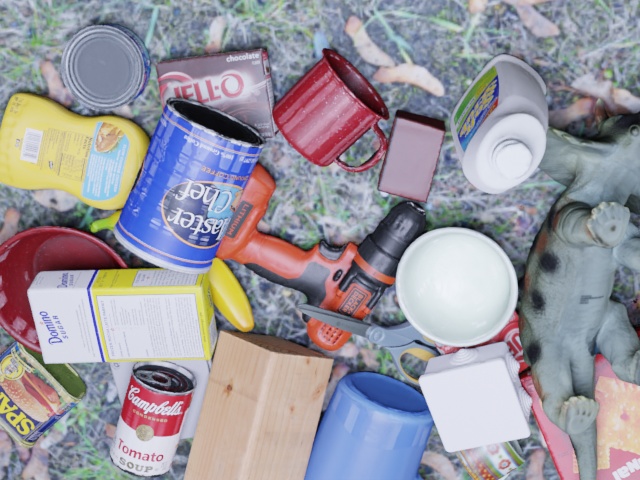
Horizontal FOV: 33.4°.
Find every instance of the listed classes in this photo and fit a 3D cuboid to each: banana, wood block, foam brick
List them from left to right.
[{"bbox_3d":[-0.144,0.022,1.111,0.197,0.069,0.037,33,142,-10],"label":"banana"},{"bbox_3d":[-0.069,0.207,1.100,0.091,0.090,0.206,16,93,46],"label":"wood block"},{"bbox_3d":[0.091,-0.085,1.065,0.051,0.053,0.078,14,108,1],"label":"foam brick"}]

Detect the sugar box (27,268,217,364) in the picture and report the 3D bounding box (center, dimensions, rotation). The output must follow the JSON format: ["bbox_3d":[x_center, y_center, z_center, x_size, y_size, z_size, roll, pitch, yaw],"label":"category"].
[{"bbox_3d":[-0.197,0.076,1.078,0.176,0.048,0.093,0,120,7],"label":"sugar box"}]

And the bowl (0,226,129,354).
[{"bbox_3d":[-0.265,0.045,1.123,0.162,0.055,0.162,2,119,3],"label":"bowl"}]

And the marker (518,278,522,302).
[{"bbox_3d":[0.241,0.022,1.097,0.121,0.020,0.020,-42,98,14],"label":"marker"}]

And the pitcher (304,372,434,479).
[{"bbox_3d":[0.044,0.272,1.133,0.149,0.145,0.243,10,107,-35],"label":"pitcher"}]

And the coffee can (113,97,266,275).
[{"bbox_3d":[-0.126,-0.052,1.025,0.103,0.102,0.140,25,105,-2],"label":"coffee can"}]

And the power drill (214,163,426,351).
[{"bbox_3d":[-0.007,0.001,1.095,0.187,0.057,0.184,33,106,-4],"label":"power drill"}]

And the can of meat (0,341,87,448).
[{"bbox_3d":[-0.319,0.162,1.170,0.084,0.057,0.102,-41,98,12],"label":"can of meat"}]

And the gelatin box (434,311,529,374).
[{"bbox_3d":[0.176,0.114,1.110,0.089,0.030,0.073,-33,102,-6],"label":"gelatin box"}]

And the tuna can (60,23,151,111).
[{"bbox_3d":[-0.215,-0.175,1.077,0.086,0.033,0.086,1,106,5],"label":"tuna can"}]

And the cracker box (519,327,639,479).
[{"bbox_3d":[0.318,0.207,1.081,0.164,0.072,0.214,-23,80,11],"label":"cracker box"}]

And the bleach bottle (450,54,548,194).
[{"bbox_3d":[0.166,-0.101,0.949,0.068,0.250,0.103,36,105,-5],"label":"bleach bottle"}]

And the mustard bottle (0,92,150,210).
[{"bbox_3d":[-0.229,-0.083,1.091,0.191,0.058,0.096,15,98,1],"label":"mustard bottle"}]

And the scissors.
[{"bbox_3d":[0.074,0.084,1.095,0.201,0.016,0.096,39,93,-31],"label":"scissors"}]

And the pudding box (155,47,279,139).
[{"bbox_3d":[-0.103,-0.142,1.073,0.113,0.039,0.090,-7,104,7],"label":"pudding box"}]

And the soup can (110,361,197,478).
[{"bbox_3d":[-0.172,0.183,1.096,0.068,0.068,0.102,18,107,0],"label":"soup can"}]

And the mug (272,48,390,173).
[{"bbox_3d":[0.015,-0.117,1.042,0.082,0.093,0.117,-42,87,19],"label":"mug"}]
